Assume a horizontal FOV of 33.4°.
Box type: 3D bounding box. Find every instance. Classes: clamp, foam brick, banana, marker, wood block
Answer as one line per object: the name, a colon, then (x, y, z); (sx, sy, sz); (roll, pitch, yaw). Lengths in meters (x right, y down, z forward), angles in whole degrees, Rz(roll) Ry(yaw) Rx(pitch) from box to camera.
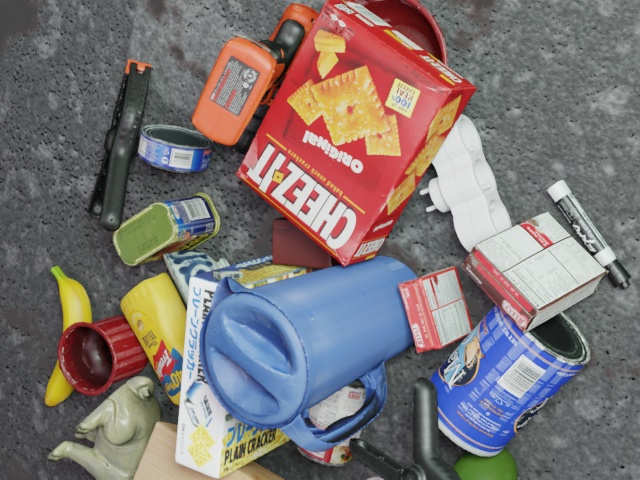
clamp: (-0.245, -0.113, 1.301); (0.165, 0.036, 0.210); (-179, 101, -70)
foam brick: (-0.008, 0.001, 1.186); (0.078, 0.051, 0.053); (6, 99, 31)
banana: (-0.333, 0.136, 1.420); (0.070, 0.037, 0.198); (19, 107, 45)
clamp: (0.100, 0.221, 1.024); (0.120, 0.039, 0.172); (-58, 48, 26)
marker: (0.262, -0.004, 1.036); (0.020, 0.020, 0.121); (-40, 77, 30)
wood block: (-0.113, 0.294, 1.233); (0.206, 0.090, 0.091); (19, 85, 43)

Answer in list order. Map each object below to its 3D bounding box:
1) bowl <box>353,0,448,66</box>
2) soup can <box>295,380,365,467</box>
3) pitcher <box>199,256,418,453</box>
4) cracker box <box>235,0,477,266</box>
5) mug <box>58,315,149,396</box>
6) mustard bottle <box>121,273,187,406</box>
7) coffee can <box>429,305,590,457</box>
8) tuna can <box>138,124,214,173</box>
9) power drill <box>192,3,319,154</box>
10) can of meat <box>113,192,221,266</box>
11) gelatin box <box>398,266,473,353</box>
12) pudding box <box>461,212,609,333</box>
bowl: (0.070, -0.178, 1.108); (0.162, 0.055, 0.162); (5, 100, 31)
soup can: (0.018, 0.191, 1.188); (0.069, 0.068, 0.102); (25, 109, 27)
pitcher: (0.009, 0.100, 1.071); (0.145, 0.242, 0.149); (17, 110, 34)
cracker box: (0.030, -0.107, 1.067); (0.164, 0.072, 0.214); (40, 117, 21)
mug: (-0.279, 0.145, 1.355); (0.117, 0.081, 0.093); (-21, 87, 30)
mustard bottle: (-0.173, 0.142, 1.302); (0.096, 0.058, 0.192); (-40, 77, 50)
coffee can: (0.182, 0.131, 1.056); (0.103, 0.102, 0.140); (46, 117, 18)
tuna can: (-0.169, -0.107, 1.250); (0.086, 0.086, 0.034); (23, 111, 27)
power drill: (-0.071, -0.157, 1.124); (0.057, 0.187, 0.185); (29, 112, 4)
can of meat: (-0.184, -0.012, 1.274); (0.102, 0.083, 0.057); (-29, 82, 31)
gelatin box: (0.119, 0.071, 1.094); (0.030, 0.089, 0.073); (-17, 88, 33)
pudding box: (0.205, 0.028, 1.015); (0.090, 0.113, 0.039); (50, 143, 23)
